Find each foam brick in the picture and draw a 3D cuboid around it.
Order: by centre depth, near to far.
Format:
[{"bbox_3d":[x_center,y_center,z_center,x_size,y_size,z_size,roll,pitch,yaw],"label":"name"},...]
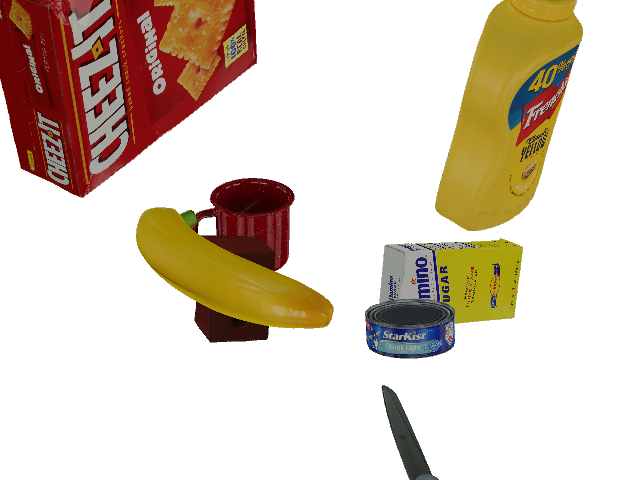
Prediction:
[{"bbox_3d":[-0.072,0.039,0.887,0.053,0.078,0.051,-1,15,-21],"label":"foam brick"}]

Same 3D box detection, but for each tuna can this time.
[{"bbox_3d":[0.085,0.084,1.017,0.086,0.034,0.086,-3,13,0],"label":"tuna can"}]

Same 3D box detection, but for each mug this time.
[{"bbox_3d":[-0.087,-0.012,1.191,0.117,0.081,0.093,-8,30,-15],"label":"mug"}]

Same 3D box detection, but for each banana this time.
[{"bbox_3d":[-0.070,0.012,0.686,0.069,0.037,0.198,-15,28,-29],"label":"banana"}]

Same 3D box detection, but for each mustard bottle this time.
[{"bbox_3d":[0.132,-0.102,0.717,0.058,0.192,0.096,35,47,27],"label":"mustard bottle"}]

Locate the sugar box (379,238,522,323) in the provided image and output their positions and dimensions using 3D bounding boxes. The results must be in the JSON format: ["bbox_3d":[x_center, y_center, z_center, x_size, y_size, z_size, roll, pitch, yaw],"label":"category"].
[{"bbox_3d":[0.153,0.050,1.248,0.175,0.093,0.048,-4,14,-33],"label":"sugar box"}]

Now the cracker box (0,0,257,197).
[{"bbox_3d":[-0.134,-0.157,0.782,0.072,0.164,0.213,25,49,23],"label":"cracker box"}]

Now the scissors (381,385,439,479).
[{"bbox_3d":[0.081,0.152,0.606,0.096,0.016,0.201,6,32,1],"label":"scissors"}]
